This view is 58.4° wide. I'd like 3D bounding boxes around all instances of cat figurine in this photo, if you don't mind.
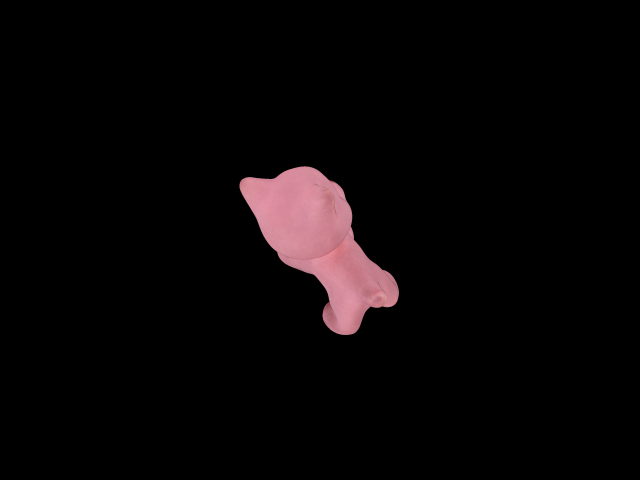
[{"bbox_3d":[0.004,0.001,0.400,0.067,0.118,0.127,-38,81,-7],"label":"cat figurine"}]
